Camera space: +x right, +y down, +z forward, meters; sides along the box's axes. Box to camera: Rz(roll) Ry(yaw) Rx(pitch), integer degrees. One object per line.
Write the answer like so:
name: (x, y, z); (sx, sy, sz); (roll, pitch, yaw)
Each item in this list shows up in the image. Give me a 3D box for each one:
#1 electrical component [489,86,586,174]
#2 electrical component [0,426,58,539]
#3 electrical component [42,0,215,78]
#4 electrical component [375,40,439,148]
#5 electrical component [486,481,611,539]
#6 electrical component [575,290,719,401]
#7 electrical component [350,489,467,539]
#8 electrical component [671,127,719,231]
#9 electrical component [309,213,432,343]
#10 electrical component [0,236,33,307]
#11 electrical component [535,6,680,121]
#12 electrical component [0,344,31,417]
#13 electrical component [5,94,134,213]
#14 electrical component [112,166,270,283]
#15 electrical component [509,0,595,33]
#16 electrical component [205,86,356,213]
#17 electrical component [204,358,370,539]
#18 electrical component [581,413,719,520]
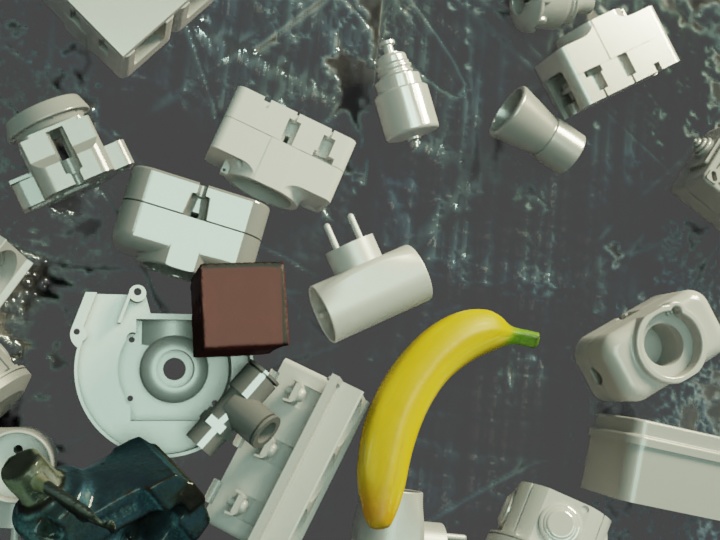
electrical component: (0.136, -0.102, 0.806); (0.065, 0.044, 0.044); (32, 77, -13)
electrical component: (-0.214, 0.138, 0.672); (0.044, 0.077, 0.079); (3, 83, -13)
electrical component: (-0.140, -0.217, 0.740); (0.089, 0.062, 0.150); (46, 75, -4)
electrical component: (0.030, -0.129, 0.783); (0.040, 0.040, 0.078); (-15, 87, -15)
electrical component: (0.133, 0.186, 0.750); (0.080, 0.080, 0.051); (29, 72, -9)
electrical component: (0.216, 0.056, 0.796); (0.095, 0.059, 0.053); (-28, 90, -15)
electrical component: (0.036, 0.192, 0.744); (0.079, 0.043, 0.077); (8, 82, -13)
electrical component: (0.288, -0.069, 0.828); (0.096, 0.061, 0.061); (37, 76, -7)
electrical component: (0.000, 0.000, 0.758); (0.077, 0.044, 0.079); (-24, 89, -15)
electrical component: (-0.253, -0.010, 0.685); (0.064, 0.081, 0.042); (31, 76, 15)
electrical component: (0.186, -0.161, 0.819); (0.089, 0.050, 0.055); (-27, 90, -15)
electrical component: (-0.251, 0.076, 0.670); (0.080, 0.080, 0.051); (-41, 89, -15)
electrical component: (-0.198, -0.080, 0.713); (0.078, 0.058, 0.057); (-26, 93, -15)
electrical component: (-0.116, -0.026, 0.728); (0.095, 0.054, 0.059); (17, 80, -11)
electrical component: (0.148, -0.205, 0.820); (0.062, 0.048, 0.048); (-3, 84, -21)
electrical component: (-0.058, -0.079, 0.750); (0.089, 0.050, 0.055); (25, 78, -10)
electrical component: (-0.050, 0.126, 0.719); (0.063, 0.078, 0.121); (24, 77, 12)
electrical component: (0.227, 0.143, 0.779); (0.113, 0.078, 0.057); (14, 83, -12)
